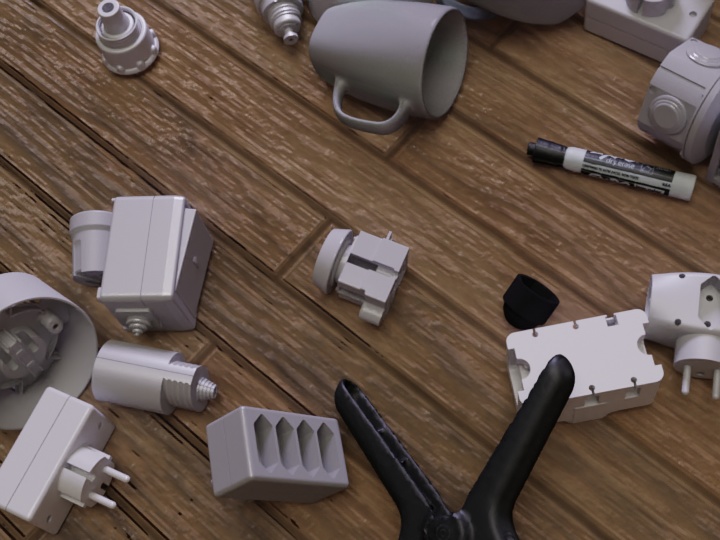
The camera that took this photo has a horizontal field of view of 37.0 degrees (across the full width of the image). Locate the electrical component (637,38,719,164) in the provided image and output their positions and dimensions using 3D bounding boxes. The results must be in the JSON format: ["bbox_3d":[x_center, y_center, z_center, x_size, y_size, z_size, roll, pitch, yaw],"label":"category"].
[{"bbox_3d":[0.238,-0.119,0.756,0.051,0.080,0.080,35,74,26],"label":"electrical component"}]

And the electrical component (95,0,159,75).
[{"bbox_3d":[-0.190,-0.189,0.857,0.048,0.062,0.048,-3,65,7],"label":"electrical component"}]

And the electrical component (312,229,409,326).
[{"bbox_3d":[0.000,0.000,0.753,0.055,0.048,0.066,21,70,8],"label":"electrical component"}]

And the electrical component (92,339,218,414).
[{"bbox_3d":[-0.137,0.076,0.737,0.081,0.043,0.043,10,67,12],"label":"electrical component"}]

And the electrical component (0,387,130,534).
[{"bbox_3d":[-0.190,0.134,0.715,0.076,0.047,0.083,20,70,16],"label":"electrical component"}]

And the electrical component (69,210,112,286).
[{"bbox_3d":[-0.193,-0.015,0.790,0.040,0.040,0.046,-6,70,5],"label":"electrical component"}]

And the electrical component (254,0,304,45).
[{"bbox_3d":[-0.064,-0.215,0.863,0.040,0.040,0.078,-16,65,0],"label":"electrical component"}]

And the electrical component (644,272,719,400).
[{"bbox_3d":[0.225,0.046,0.701,0.077,0.043,0.079,8,67,11],"label":"electrical component"}]

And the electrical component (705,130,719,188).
[{"bbox_3d":[0.290,-0.107,0.703,0.089,0.150,0.062,-42,65,-12],"label":"electrical component"}]

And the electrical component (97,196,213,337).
[{"bbox_3d":[-0.143,0.002,0.762,0.061,0.061,0.096,-1,65,7],"label":"electrical component"}]

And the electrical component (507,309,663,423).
[{"bbox_3d":[0.143,0.066,0.696,0.089,0.055,0.050,-11,64,3],"label":"electrical component"}]

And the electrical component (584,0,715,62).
[{"bbox_3d":[0.216,-0.202,0.799,0.083,0.075,0.047,29,72,19],"label":"electrical component"}]

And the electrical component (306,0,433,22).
[{"bbox_3d":[0.005,-0.245,0.856,0.108,0.060,0.108,-3,65,7],"label":"electrical component"}]

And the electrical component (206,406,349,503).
[{"bbox_3d":[-0.065,0.126,0.693,0.076,0.083,0.047,-32,58,36],"label":"electrical component"}]

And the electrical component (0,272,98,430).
[{"bbox_3d":[-0.235,0.054,0.734,0.064,0.099,0.099,37,75,28],"label":"electrical component"}]
